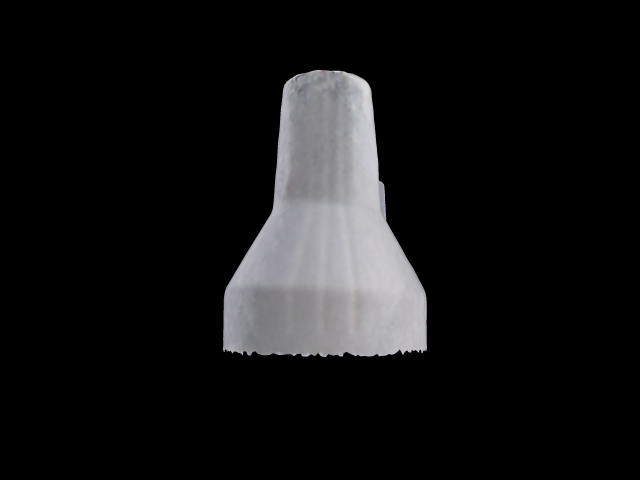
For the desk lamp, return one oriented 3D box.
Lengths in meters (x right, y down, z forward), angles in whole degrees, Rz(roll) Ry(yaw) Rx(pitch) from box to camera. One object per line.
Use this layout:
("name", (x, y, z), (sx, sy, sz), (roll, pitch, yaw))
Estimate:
("desk lamp", (0.004, 0.001, 0.400), (0.118, 0.213, 0.203), (0, 66, 0))
